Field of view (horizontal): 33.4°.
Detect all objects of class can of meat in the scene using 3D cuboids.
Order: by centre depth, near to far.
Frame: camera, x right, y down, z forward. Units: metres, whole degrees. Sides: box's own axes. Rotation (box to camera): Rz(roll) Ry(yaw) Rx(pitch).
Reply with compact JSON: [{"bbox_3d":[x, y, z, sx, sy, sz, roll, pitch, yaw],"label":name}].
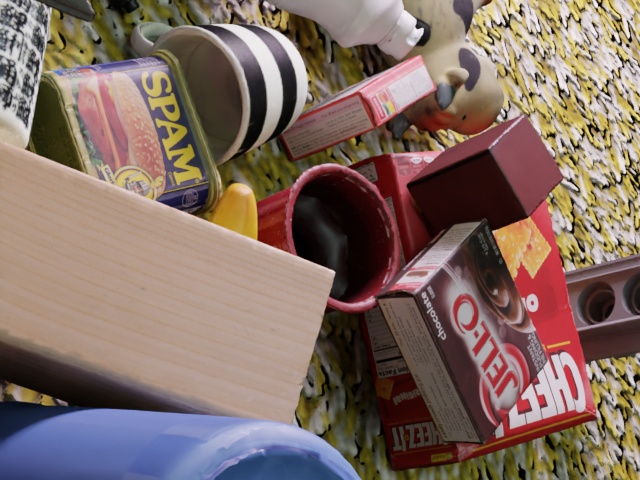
[{"bbox_3d":[-0.116,-0.053,0.616,0.083,0.058,0.102,-18,88,-41],"label":"can of meat"}]

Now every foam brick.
[{"bbox_3d":[0.107,-0.038,0.692,0.052,0.078,0.051,-41,101,-38],"label":"foam brick"}]

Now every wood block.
[{"bbox_3d":[-0.110,0.030,0.520,0.206,0.090,0.090,21,67,-11],"label":"wood block"}]

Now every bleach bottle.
[{"bbox_3d":[-0.037,-0.202,0.700,0.250,0.068,0.102,38,53,-13],"label":"bleach bottle"}]

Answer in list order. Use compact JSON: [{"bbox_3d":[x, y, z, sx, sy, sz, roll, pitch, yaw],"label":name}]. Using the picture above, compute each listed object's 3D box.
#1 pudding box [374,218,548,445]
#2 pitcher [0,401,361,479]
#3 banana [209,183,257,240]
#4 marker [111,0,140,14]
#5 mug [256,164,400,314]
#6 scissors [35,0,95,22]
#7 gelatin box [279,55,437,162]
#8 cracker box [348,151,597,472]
[{"bbox_3d":[0.091,0.057,0.668,0.089,0.039,0.113,-42,111,-41],"label":"pudding box"},{"bbox_3d":[-0.096,0.131,0.442,0.145,0.243,0.149,54,55,-17],"label":"pitcher"},{"bbox_3d":[-0.045,0.069,0.626,0.037,0.070,0.198,-5,81,-56],"label":"banana"},{"bbox_3d":[-0.149,-0.194,0.660,0.020,0.020,0.121,-43,105,-41],"label":"marker"},{"bbox_3d":[-0.004,0.001,0.677,0.093,0.082,0.117,53,49,-15],"label":"mug"},{"bbox_3d":[-0.186,-0.172,0.524,0.016,0.202,0.096,53,53,-74],"label":"scissors"},{"bbox_3d":[0.024,-0.088,0.728,0.073,0.089,0.030,-35,102,-42],"label":"gelatin box"},{"bbox_3d":[0.107,0.042,0.769,0.163,0.072,0.214,-5,80,-42],"label":"cracker box"}]
